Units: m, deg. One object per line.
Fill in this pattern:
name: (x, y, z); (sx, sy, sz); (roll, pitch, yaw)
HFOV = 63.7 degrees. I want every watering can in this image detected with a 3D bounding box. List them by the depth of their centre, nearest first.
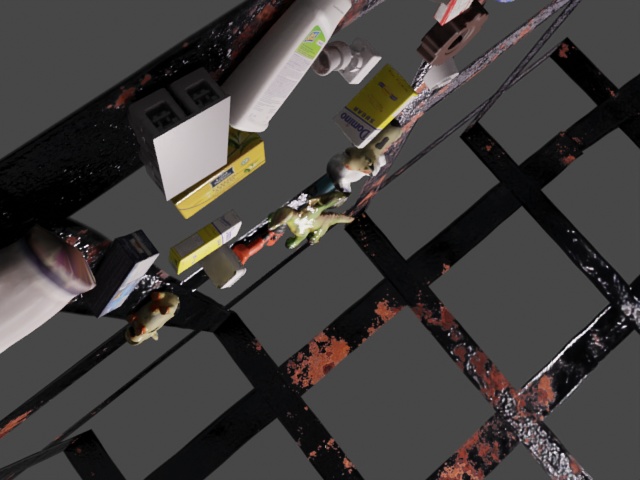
watering can: (-0.410, 0.072, 0.628); (0.226, 0.104, 0.343); (-39, -6, -12)

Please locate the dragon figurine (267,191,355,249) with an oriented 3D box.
dragon figurine: (0.005, -0.075, 1.497); (0.413, 0.123, 0.239); (-15, -10, -38)

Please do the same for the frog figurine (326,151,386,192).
frog figurine: (0.102, -0.216, 1.474); (0.158, 0.125, 0.136); (-43, -33, 12)
